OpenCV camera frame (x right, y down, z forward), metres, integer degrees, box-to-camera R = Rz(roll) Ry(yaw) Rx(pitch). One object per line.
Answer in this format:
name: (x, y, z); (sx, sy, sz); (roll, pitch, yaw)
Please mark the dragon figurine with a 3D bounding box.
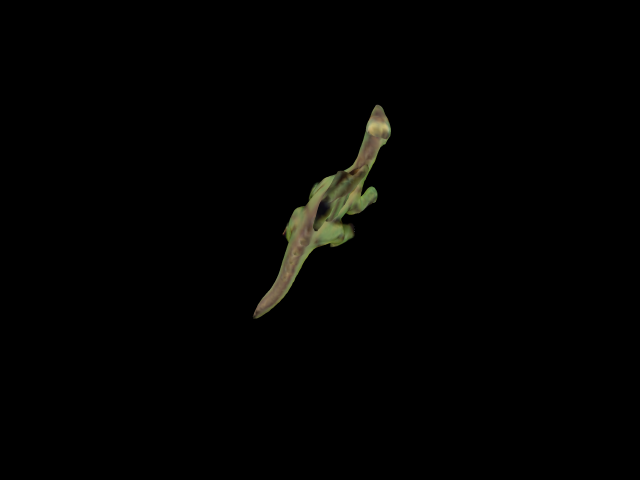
dragon figurine: (0.003, -0.043, 0.850); (0.122, 0.414, 0.240); (31, -11, 6)
